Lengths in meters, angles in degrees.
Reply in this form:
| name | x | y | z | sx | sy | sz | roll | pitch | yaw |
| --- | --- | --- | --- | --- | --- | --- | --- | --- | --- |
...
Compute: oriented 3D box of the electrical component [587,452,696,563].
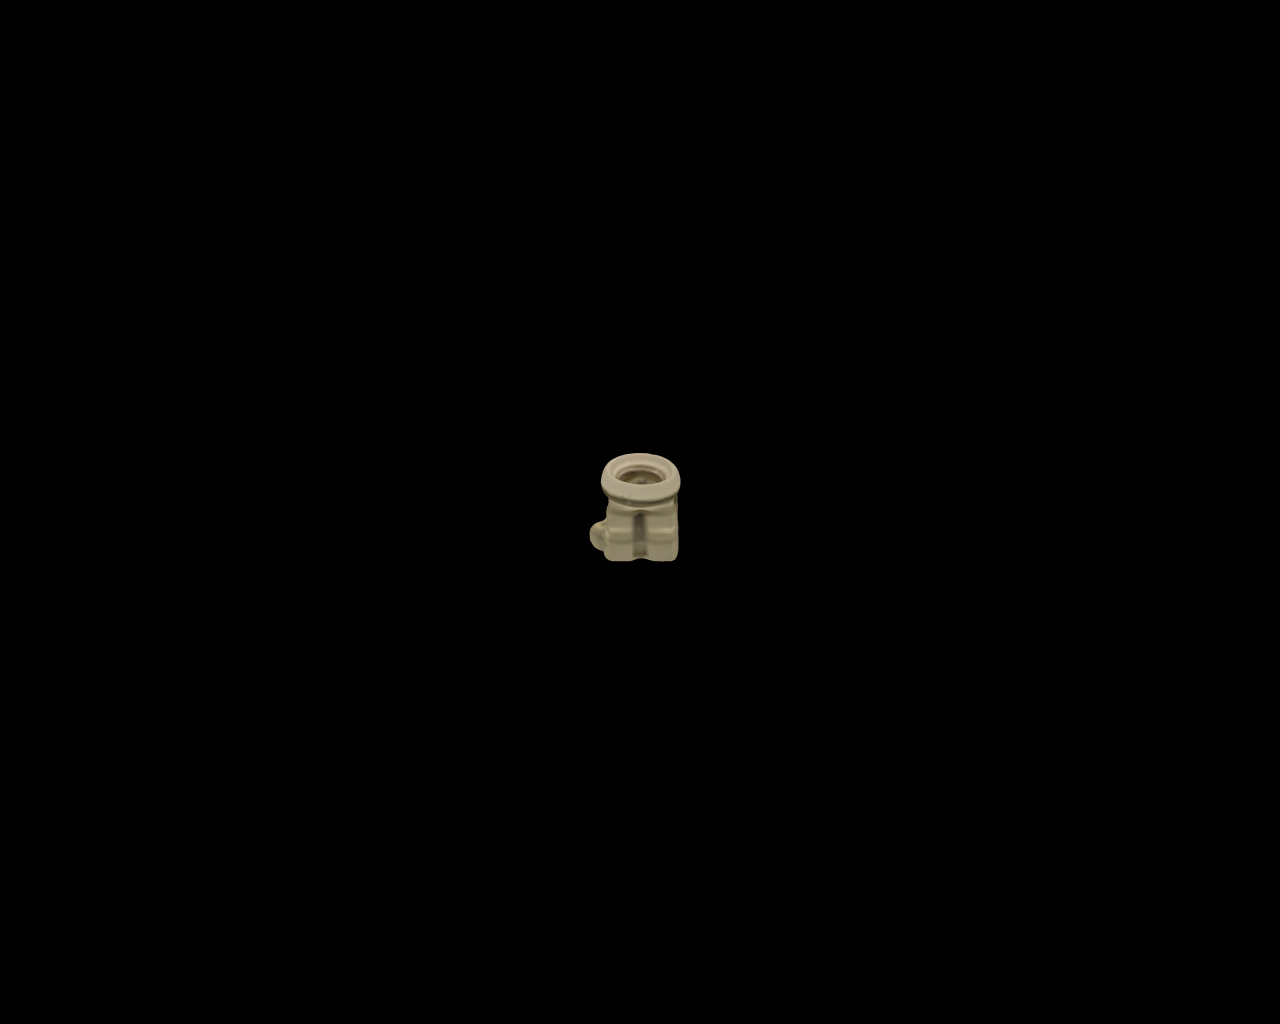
| name | x | y | z | sx | sy | sz | roll | pitch | yaw |
| --- | --- | --- | --- | --- | --- | --- | --- | --- | --- |
| electrical component | 0.001 | -0.003 | 0.650 | 0.066 | 0.055 | 0.048 | 0 | 32 | 0 |
